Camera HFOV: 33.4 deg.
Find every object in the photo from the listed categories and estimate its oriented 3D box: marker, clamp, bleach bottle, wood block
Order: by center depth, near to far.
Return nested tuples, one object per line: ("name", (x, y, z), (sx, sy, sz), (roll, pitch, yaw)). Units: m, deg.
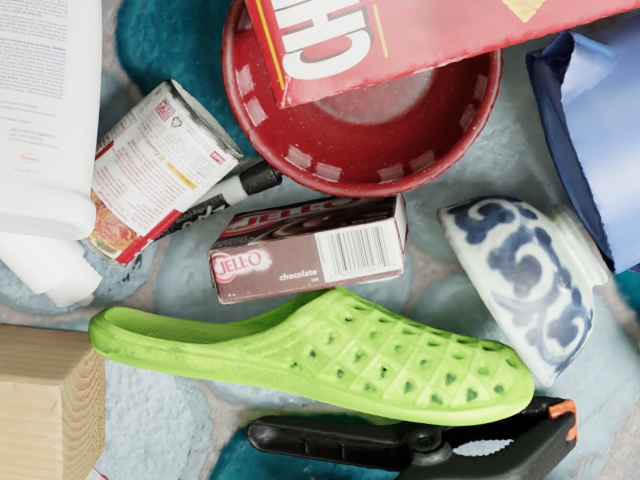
("bleach bottle", (-0.163, -0.131, 0.607), (0.102, 0.068, 0.251), (8, 78, -13))
("clamp", (0.059, 0.135, 0.671), (0.209, 0.165, 0.036), (-18, 120, -15))
("marker", (-0.077, -0.022, 0.686), (0.121, 0.020, 0.020), (-24, 101, 13))
("wood block", (-0.255, 0.108, 0.710), (0.206, 0.090, 0.091), (5, 107, 6))

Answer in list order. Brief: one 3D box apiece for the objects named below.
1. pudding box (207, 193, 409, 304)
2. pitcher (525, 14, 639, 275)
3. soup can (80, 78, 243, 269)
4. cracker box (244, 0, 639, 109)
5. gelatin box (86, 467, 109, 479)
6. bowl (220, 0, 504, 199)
("pudding box", (-0.004, 0.001, 0.647), (0.113, 0.090, 0.039), (-8, 105, 9))
("pitcher", (0.247, -0.077, 0.583), (0.243, 0.149, 0.145), (-21, 86, 9))
("soup can", (-0.106, -0.041, 0.653), (0.102, 0.068, 0.068), (-42, 96, 5))
("cracker box", (0.057, -0.173, 0.518), (0.213, 0.072, 0.164), (-16, 121, 2))
("gelatin box", (-0.188, 0.195, 0.724), (0.073, 0.089, 0.030), (-40, 100, 15))
("bowl", (0.026, -0.108, 0.631), (0.162, 0.055, 0.162), (2, 105, 7))
